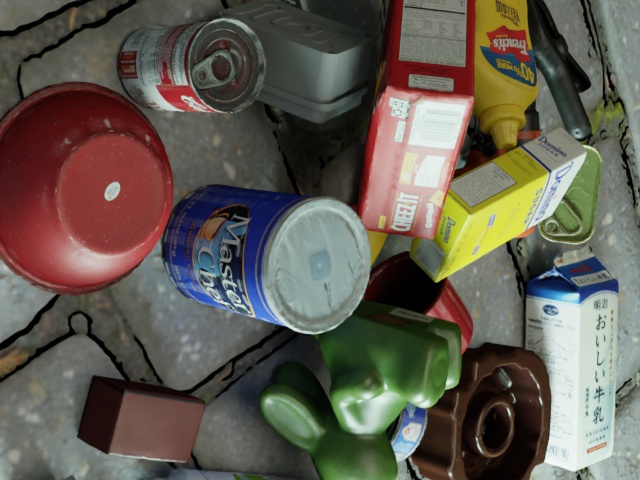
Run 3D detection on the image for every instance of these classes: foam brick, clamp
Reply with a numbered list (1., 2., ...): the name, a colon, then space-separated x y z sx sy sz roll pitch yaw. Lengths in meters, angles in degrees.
1. foam brick: -0.140 0.141 0.838 0.078 0.053 0.051 17 85 -39
2. clamp: 0.238 -0.184 1.094 0.171 0.039 0.120 47 28 -31

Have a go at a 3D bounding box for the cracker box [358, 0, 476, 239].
1. cracker box: 0.078 -0.135 0.864 0.164 0.072 0.213 98 -1 -52

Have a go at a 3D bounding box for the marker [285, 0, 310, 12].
1. marker: -0.023 -0.210 0.906 0.020 0.020 0.121 -34 117 -32

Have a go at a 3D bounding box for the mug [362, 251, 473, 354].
1. mug: 0.083 0.077 1.001 0.117 0.093 0.081 -34 128 3

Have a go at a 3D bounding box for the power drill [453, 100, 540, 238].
1. power drill: 0.148 -0.086 1.044 0.187 0.057 0.184 -8 99 -39

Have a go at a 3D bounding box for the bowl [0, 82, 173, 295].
1. bowl: -0.166 -0.036 0.789 0.161 0.055 0.162 -6 100 -40

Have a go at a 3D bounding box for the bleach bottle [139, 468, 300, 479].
1. bleach bottle: -0.045 0.234 0.914 0.250 0.103 0.068 19 89 -32

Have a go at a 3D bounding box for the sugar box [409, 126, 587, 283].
1. sugar box: 0.164 -0.034 0.971 0.175 0.048 0.093 -24 150 -35

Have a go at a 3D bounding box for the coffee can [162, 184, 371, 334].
1. coffee can: -0.044 0.011 0.841 0.102 0.141 0.103 -7 101 -39

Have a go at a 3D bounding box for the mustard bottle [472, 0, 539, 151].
1. mustard bottle: 0.161 -0.173 0.995 0.096 0.058 0.191 14 63 -40

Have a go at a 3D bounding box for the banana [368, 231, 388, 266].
1. banana: 0.032 -0.007 0.969 0.069 0.037 0.198 28 83 -44

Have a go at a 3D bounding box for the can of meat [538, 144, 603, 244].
1. can of meat: 0.264 -0.049 1.127 0.084 0.057 0.102 -10 107 -76

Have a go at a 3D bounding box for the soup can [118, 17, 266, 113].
1. soup can: -0.098 -0.130 0.800 0.068 0.102 0.068 -7 101 -40

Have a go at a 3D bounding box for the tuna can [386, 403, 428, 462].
1. tuna can: 0.057 0.161 0.986 0.033 0.086 0.086 19 84 -38

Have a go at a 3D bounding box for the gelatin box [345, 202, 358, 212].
1. gelatin box: -0.006 0.001 0.905 0.030 0.089 0.073 1 96 -35
